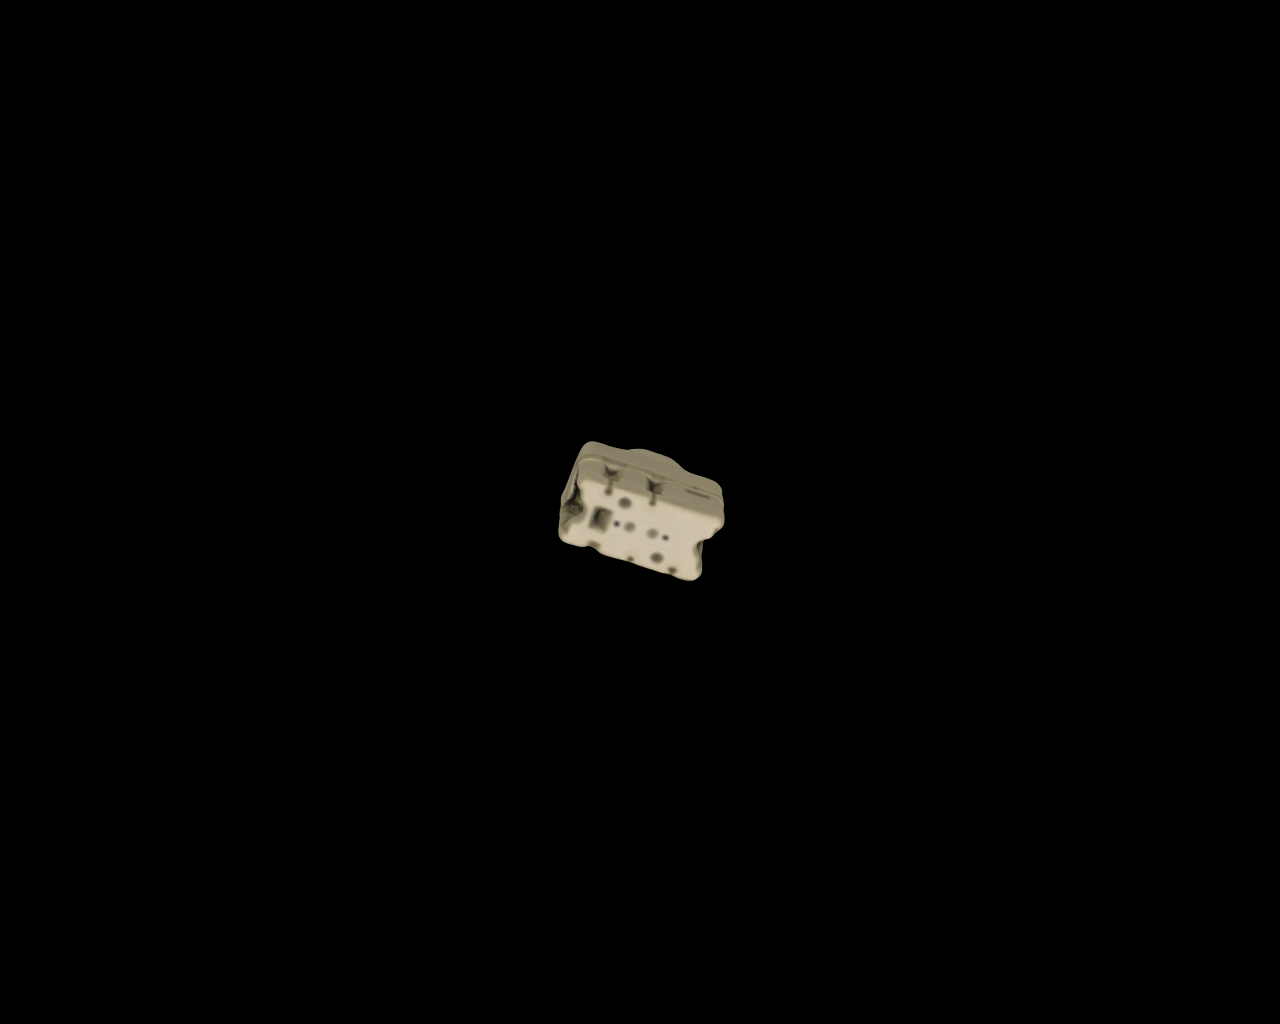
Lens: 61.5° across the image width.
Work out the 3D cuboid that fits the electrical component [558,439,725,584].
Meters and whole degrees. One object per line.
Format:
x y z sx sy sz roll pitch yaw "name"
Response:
0.001 -0.003 0.650 0.089 0.050 0.056 18 29 -10 "electrical component"
